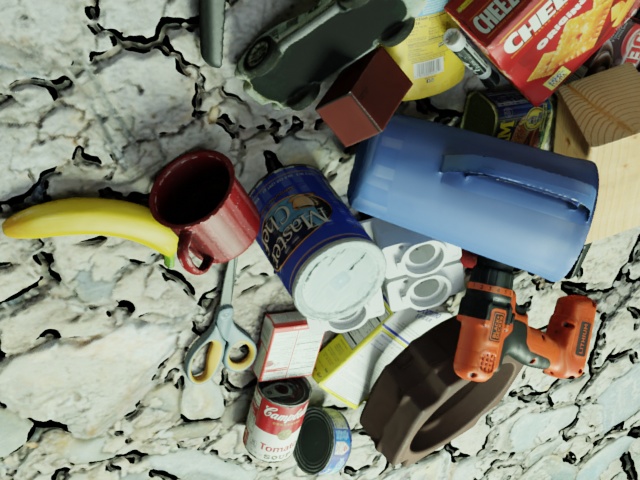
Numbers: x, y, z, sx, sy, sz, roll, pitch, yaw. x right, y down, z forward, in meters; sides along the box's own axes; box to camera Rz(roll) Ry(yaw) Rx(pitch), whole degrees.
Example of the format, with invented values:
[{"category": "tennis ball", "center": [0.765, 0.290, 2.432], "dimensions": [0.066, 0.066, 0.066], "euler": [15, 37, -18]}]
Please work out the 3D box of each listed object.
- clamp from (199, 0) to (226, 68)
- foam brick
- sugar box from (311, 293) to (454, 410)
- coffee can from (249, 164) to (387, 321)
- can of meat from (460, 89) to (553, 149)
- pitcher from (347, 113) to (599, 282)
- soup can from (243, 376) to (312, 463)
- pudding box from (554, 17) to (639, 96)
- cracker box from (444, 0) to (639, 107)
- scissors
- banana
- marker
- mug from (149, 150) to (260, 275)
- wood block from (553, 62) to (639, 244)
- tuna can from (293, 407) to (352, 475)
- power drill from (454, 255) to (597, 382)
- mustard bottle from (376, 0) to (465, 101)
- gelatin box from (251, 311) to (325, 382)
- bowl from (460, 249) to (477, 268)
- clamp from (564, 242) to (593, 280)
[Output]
[{"category": "clamp", "center": [-0.073, -0.266, 0.923], "dimensions": [0.164, 0.036, 0.210], "euler": [-34, 135, -2]}, {"category": "foam brick", "center": [0.043, -0.138, 1.026], "dimensions": [0.053, 0.051, 0.078], "euler": [49, 51, -19]}, {"category": "sugar box", "center": [0.075, 0.127, 1.331], "dimensions": [0.176, 0.048, 0.093], "euler": [-45, 136, 6]}, {"category": "coffee can", "center": [-0.007, 0.001, 1.110], "dimensions": [0.102, 0.140, 0.103], "euler": [-16, 133, -18]}, {"category": "can of meat", "center": [0.206, -0.120, 1.193], "dimensions": [0.083, 0.057, 0.102], "euler": [-11, 131, -25]}, {"category": "pitcher", "center": [0.158, -0.054, 1.104], "dimensions": [0.242, 0.145, 0.149], "euler": [16, 125, -5]}, {"category": "soup can", "center": [-0.054, 0.216, 1.315], "dimensions": [0.068, 0.068, 0.102], "euler": [-4, 129, -27]}, {"category": "pudding box", "center": [0.327, -0.200, 1.207], "dimensions": [0.089, 0.039, 0.114], "euler": [8, 122, -36]}, {"category": "cracker box", "center": [0.229, -0.233, 1.050], "dimensions": [0.164, 0.072, 0.213], "euler": [-45, 158, 11]}, {"category": "scissors", "center": [-0.095, 0.088, 1.221], "dimensions": [0.096, 0.016, 0.202], "euler": [7, 123, -35]}, {"category": "banana", "center": [-0.211, -0.011, 1.056], "dimensions": [0.197, 0.037, 0.070], "euler": [15, 116, -38]}, {"category": "marker", "center": [0.154, -0.180, 1.069], "dimensions": [0.020, 0.020, 0.121], "euler": [-46, 150, 11]}, {"category": "mug", "center": [-0.113, -0.019, 1.057], "dimensions": [0.093, 0.117, 0.081], "euler": [-3, 147, 23]}, {"category": "wood block", "center": [0.324, -0.092, 1.218], "dimensions": [0.090, 0.091, 0.206], "euler": [-19, 149, -2]}, {"category": "tuna can", "center": [0.002, 0.258, 1.370], "dimensions": [0.033, 0.086, 0.086], "euler": [10, 120, -38]}, {"category": "power drill", "center": [0.244, 0.085, 1.260], "dimensions": [0.187, 0.057, 0.184], "euler": [15, 87, -34]}, {"category": "mustard bottle", "center": [0.096, -0.231, 1.034], "dimensions": [0.096, 0.058, 0.192], "euler": [-15, 133, -13]}, {"category": "gelatin box", "center": [-0.037, 0.126, 1.276], "dimensions": [0.073, 0.030, 0.089], "euler": [-5, 128, -29]}, {"category": "bowl", "center": [0.207, -0.020, 1.277], "dimensions": [0.162, 0.055, 0.162], "euler": [-16, 133, -18]}, {"category": "clamp", "center": [0.345, -0.022, 1.368], "dimensions": [0.171, 0.039, 0.120], "euler": [-42, 144, 7]}]
